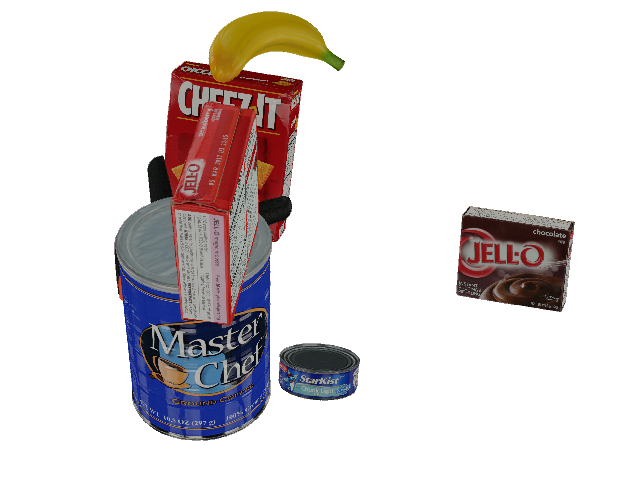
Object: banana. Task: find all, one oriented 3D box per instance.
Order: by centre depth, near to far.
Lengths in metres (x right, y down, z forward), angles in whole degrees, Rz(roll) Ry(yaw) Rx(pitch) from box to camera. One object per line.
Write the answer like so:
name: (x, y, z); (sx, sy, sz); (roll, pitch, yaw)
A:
banana: (-0.049, -0.181, 0.979); (0.070, 0.037, 0.197); (41, 32, 20)

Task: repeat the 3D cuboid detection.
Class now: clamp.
clamp: (-0.148, -0.014, 1.060); (0.165, 0.036, 0.209); (22, 40, 21)

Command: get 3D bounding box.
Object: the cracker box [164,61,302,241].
cracker box: (-0.120, -0.115, 1.411); (0.164, 0.214, 0.072); (10, 23, 6)

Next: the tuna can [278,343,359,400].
tuna can: (-0.002, 0.140, 1.137); (0.086, 0.034, 0.086); (4, 14, -1)

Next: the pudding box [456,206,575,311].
pudding box: (0.199, 0.018, 1.096); (0.114, 0.090, 0.039); (8, 23, 17)

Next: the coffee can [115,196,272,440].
coffee can: (-0.085, 0.053, 0.742); (0.103, 0.140, 0.103); (1, 37, -1)

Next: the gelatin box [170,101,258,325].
gelatin box: (-0.052, -0.013, 0.538); (0.030, 0.073, 0.089); (7, -42, 4)
